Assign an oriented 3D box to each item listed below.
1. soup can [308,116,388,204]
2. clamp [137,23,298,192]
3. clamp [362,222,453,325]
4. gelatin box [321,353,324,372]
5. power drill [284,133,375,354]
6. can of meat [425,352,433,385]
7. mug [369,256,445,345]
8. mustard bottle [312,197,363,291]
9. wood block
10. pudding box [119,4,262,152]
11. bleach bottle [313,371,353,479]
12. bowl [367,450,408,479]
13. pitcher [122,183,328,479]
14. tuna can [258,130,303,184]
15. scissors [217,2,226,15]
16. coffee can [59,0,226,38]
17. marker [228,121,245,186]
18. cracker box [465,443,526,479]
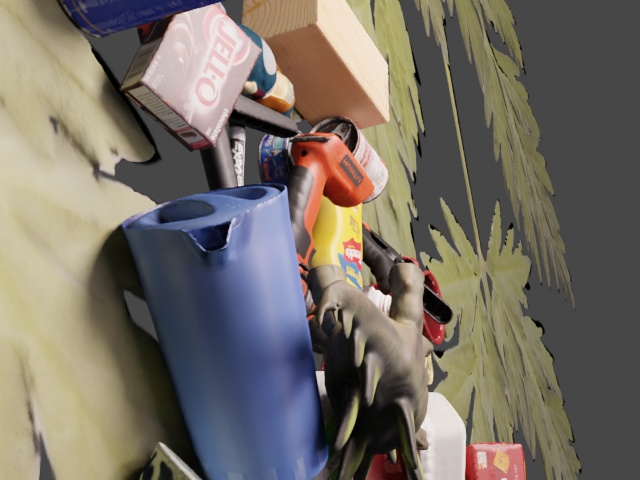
[{"bbox_3d":[0.033,-0.092,1.262,0.102,0.069,0.068,44,41,-56],"label":"soup can"},{"bbox_3d":[-0.099,-0.110,0.968,0.209,0.036,0.164,50,43,-37],"label":"clamp"},{"bbox_3d":[0.076,0.030,1.250,0.120,0.039,0.172,34,9,-49],"label":"clamp"},{"bbox_3d":[0.039,0.126,1.171,0.030,0.073,0.089,51,36,-49],"label":"gelatin box"},{"bbox_3d":[-0.007,0.001,1.076,0.184,0.057,0.187,51,51,-43],"label":"power drill"},{"bbox_3d":[0.075,0.146,1.235,0.102,0.084,0.057,12,69,-66],"label":"can of meat"},{"bbox_3d":[0.102,0.078,1.335,0.093,0.082,0.117,24,59,-64],"label":"mug"},{"bbox_3d":[0.017,0.018,1.186,0.096,0.058,0.191,47,39,-60],"label":"mustard bottle"},{"bbox_3d":[-0.001,-0.210,1.203,0.206,0.091,0.090,44,40,-55],"label":"wood block"},{"bbox_3d":[-0.108,-0.146,0.903,0.090,0.039,0.113,41,60,-33],"label":"pudding box"},{"bbox_3d":[0.005,0.263,1.043,0.102,0.068,0.251,-47,126,-64],"label":"bleach bottle"},{"bbox_3d":[0.046,0.259,1.147,0.162,0.055,0.162,-11,90,-70],"label":"bowl"},{"bbox_3d":[-0.069,0.079,0.878,0.149,0.145,0.243,-28,111,-50],"label":"pitcher"},{"bbox_3d":[-0.033,-0.074,1.139,0.086,0.034,0.086,-10,90,-68],"label":"tuna can"},{"bbox_3d":[-0.107,-0.248,1.061,0.201,0.016,0.096,38,46,-59],"label":"scissors"},{"bbox_3d":[-0.127,-0.225,0.835,0.102,0.140,0.103,-11,90,-68],"label":"coffee can"},{"bbox_3d":[-0.082,-0.078,1.031,0.020,0.020,0.121,37,50,-59],"label":"marker"},{"bbox_3d":[0.185,0.340,1.294,0.214,0.072,0.164,126,-37,-69],"label":"cracker box"}]
